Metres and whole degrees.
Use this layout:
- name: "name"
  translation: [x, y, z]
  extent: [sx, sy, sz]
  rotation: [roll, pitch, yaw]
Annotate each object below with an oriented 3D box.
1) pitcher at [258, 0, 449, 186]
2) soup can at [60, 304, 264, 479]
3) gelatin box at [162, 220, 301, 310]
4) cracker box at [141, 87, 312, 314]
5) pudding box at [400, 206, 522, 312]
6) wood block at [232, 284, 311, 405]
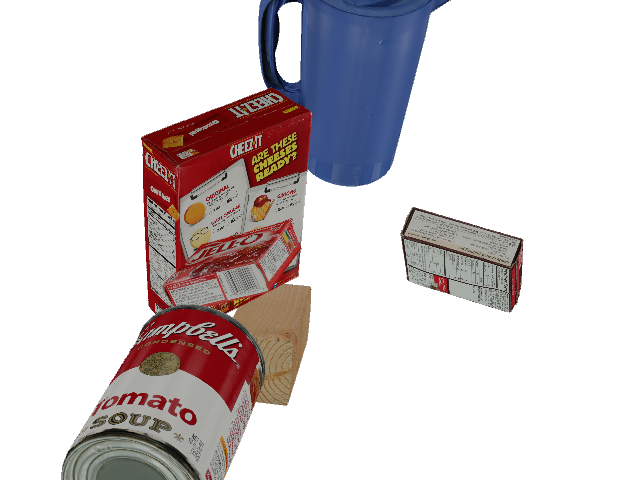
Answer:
- name: "pitcher"
  translation: [0.027, -0.176, 1.111]
  extent: [0.149, 0.243, 0.144]
  rotation: [31, 50, 21]
- name: "soup can"
  translation: [-0.071, 0.085, 0.498]
  extent: [0.068, 0.068, 0.102]
  rotation: [0, 28, 13]
- name: "gelatin box"
  translation: [-0.069, 0.020, 0.834]
  extent: [0.089, 0.030, 0.073]
  rotation: [-14, 20, 27]
- name: "cracker box"
  translation: [-0.096, -0.029, 1.077]
  extent: [0.163, 0.214, 0.072]
  rotation: [-27, 47, -34]
- name: "pudding box"
  translation: [0.136, 0.019, 1.023]
  extent: [0.114, 0.039, 0.090]
  rotation: [16, -28, 18]
- name: "wood block"
  translation: [-0.070, 0.133, 1.434]
  extent: [0.091, 0.090, 0.206]
  rotation: [6, 18, 4]
